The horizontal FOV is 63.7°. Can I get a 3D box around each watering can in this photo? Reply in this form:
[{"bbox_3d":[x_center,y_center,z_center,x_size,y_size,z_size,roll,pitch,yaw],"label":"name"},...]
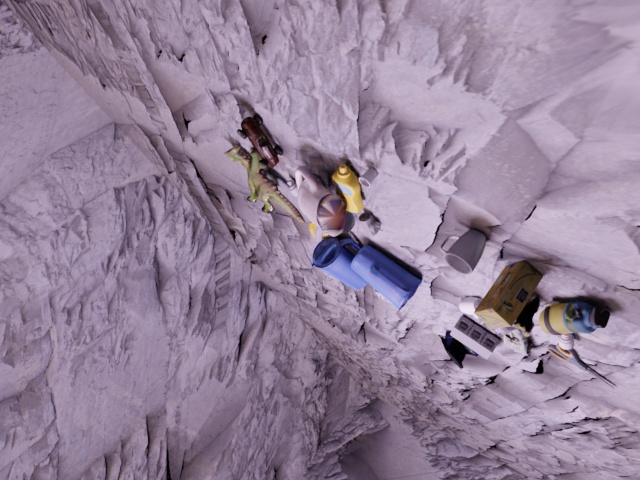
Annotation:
[{"bbox_3d":[0.005,-0.085,1.692,0.105,0.340,0.228,-30,40,-15],"label":"watering can"}]

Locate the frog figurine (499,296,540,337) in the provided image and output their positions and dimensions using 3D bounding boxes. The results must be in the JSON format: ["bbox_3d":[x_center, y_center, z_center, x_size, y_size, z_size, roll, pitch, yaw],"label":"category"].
[{"bbox_3d":[0.524,0.193,1.454,0.123,0.136,0.160,-9,11,-18],"label":"frog figurine"}]

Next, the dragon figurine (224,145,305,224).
[{"bbox_3d":[-0.208,-0.235,1.936,0.414,0.237,0.124,32,59,29],"label":"dragon figurine"}]
